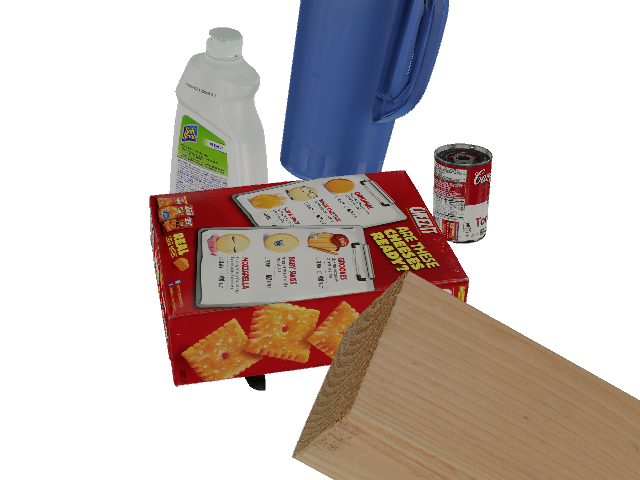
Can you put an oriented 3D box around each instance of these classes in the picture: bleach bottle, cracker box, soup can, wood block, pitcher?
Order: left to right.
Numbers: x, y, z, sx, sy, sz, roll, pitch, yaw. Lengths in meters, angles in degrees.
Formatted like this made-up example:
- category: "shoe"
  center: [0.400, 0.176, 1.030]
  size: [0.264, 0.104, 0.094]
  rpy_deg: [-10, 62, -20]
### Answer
- category: "bleach bottle"
  center: [-0.087, -0.068, 0.974]
  size: [0.103, 0.251, 0.068]
  rpy_deg: [20, 34, 20]
- category: "cracker box"
  center: [-0.016, 0.023, 0.811]
  size: [0.213, 0.072, 0.164]
  rpy_deg: [-6, 34, -11]
- category: "pitcher"
  center: [0.038, -0.177, 1.085]
  size: [0.145, 0.243, 0.149]
  rpy_deg: [11, 18, -1]
- category: "soup can"
  center: [0.166, -0.055, 1.265]
  size: [0.068, 0.102, 0.068]
  rpy_deg: [0, 25, 0]
- category: "wood block"
  center: [0.103, 0.116, 0.574]
  size: [0.206, 0.090, 0.090]
  rpy_deg: [29, -33, -6]

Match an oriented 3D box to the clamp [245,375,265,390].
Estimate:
- category: "clamp"
  center: [-0.092, 0.113, 1.236]
  size: [0.210, 0.036, 0.164]
  rpy_deg: [14, 22, 29]
